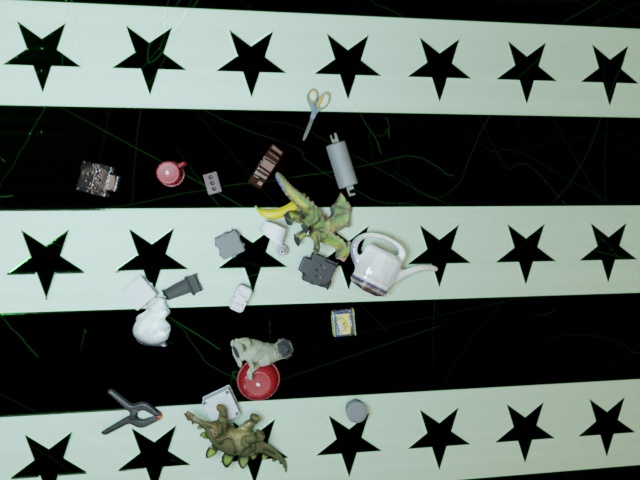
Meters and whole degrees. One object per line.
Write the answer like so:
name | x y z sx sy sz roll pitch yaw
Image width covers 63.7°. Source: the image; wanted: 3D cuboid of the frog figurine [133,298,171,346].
frog figurine | -0.585 0.288 1.823 0.138 0.159 0.122 21 7 31

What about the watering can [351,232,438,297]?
watering can | 0.260 0.113 1.943 0.347 0.225 0.104 27 -1 -8

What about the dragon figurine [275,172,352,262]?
dragon figurine | 0.006 -0.096 1.911 0.245 0.407 0.122 -26 11 -30
